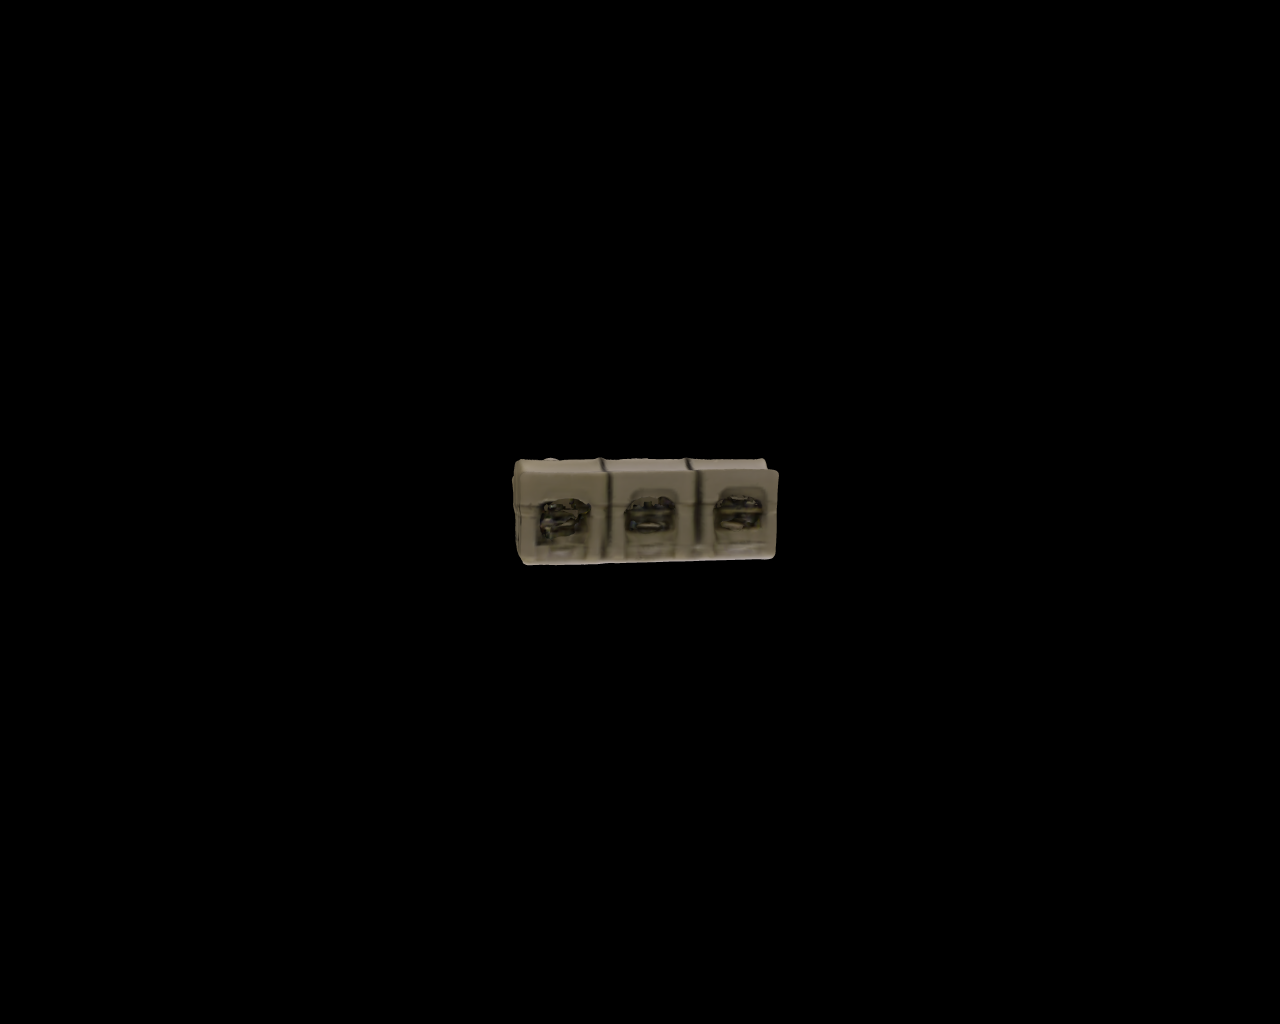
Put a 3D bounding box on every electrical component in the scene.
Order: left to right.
[{"bbox_3d":[0.001,-0.003,0.650,0.150,0.061,0.089,0,0,-9],"label":"electrical component"}]
